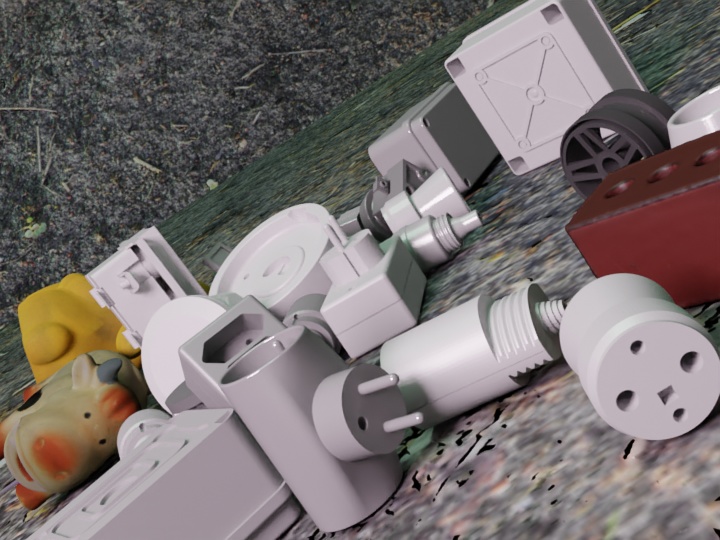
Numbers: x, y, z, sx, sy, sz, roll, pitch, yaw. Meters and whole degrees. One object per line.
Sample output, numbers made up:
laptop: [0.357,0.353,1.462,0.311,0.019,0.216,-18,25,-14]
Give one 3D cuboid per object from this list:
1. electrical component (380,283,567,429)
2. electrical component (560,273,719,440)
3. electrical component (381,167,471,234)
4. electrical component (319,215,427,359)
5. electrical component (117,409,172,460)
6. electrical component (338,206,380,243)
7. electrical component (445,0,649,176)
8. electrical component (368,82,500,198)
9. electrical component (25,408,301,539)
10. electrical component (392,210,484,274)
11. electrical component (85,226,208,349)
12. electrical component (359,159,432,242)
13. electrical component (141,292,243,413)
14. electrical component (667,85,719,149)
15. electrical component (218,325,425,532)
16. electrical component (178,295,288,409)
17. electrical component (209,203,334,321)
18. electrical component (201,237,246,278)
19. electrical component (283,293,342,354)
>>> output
electrical component: [0.054,0.034,0.466,0.081,0.043,0.043,-28,13,24]
electrical component: [0.096,0.029,0.371,0.045,0.045,0.055,-32,12,7]
electrical component: [0.049,-0.043,0.791,0.055,0.045,0.045,-32,12,8]
electrical component: [0.000,0.000,0.670,0.047,0.075,0.083,-30,12,16]
electrical component: [-0.125,0.109,0.648,0.040,0.040,0.078,-36,12,-10]
electrical component: [-0.018,-0.021,0.883,0.055,0.048,0.066,-23,14,13]
electrical component: [0.138,-0.141,0.796,0.109,0.108,0.056,-23,18,41]
electrical component: [0.068,-0.104,0.908,0.057,0.078,0.113,-29,12,36]
electrical component: [-0.092,0.119,0.479,0.113,0.057,0.078,-40,13,-28]
electrical component: [0.053,-0.022,0.720,0.061,0.035,0.035,-27,13,18]
electrical component: [-0.146,0.035,0.810,0.063,0.121,0.079,-40,13,-17]
electrical component: [0.032,-0.051,0.849,0.055,0.066,0.048,-34,43,41]
electrical component: [-0.093,0.054,0.677,0.080,0.080,0.051,-28,-5,25]
electrical component: [0.169,-0.051,0.477,0.066,0.055,0.048,-32,12,9]
electrical component: [-0.008,0.061,0.440,0.079,0.077,0.043,-23,15,41]
electrical component: [-0.042,0.069,0.532,0.047,0.083,0.075,-39,-26,-23]
electrical component: [-0.046,0.013,0.757,0.108,0.060,0.108,-29,33,21]
electrical component: [-0.090,0.016,0.857,0.063,0.081,0.042,-60,1,21]
electrical component: [-0.031,0.043,0.665,0.040,0.040,0.078,-30,12,16]
